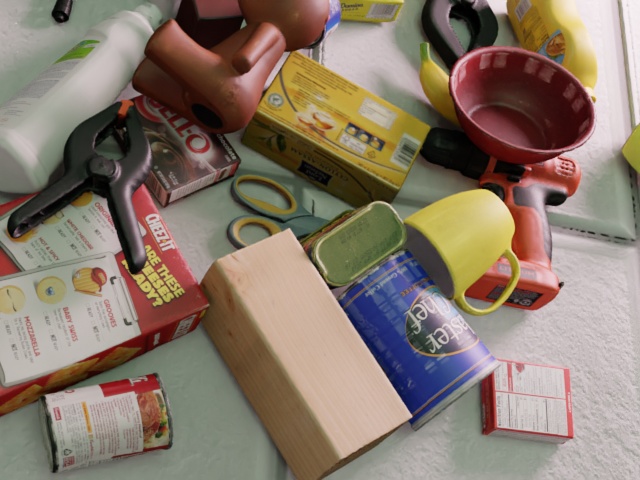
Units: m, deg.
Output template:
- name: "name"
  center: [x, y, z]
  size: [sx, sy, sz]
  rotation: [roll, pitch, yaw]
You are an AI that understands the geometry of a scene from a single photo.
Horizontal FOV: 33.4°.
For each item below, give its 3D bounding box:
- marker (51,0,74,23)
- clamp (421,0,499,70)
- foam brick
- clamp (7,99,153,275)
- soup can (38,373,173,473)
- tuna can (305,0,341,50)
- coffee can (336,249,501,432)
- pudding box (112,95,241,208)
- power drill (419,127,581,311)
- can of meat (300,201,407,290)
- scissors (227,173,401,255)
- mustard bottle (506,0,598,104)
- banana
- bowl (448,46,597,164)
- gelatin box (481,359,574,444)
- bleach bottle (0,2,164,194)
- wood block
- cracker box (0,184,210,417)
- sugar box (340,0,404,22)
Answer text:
- name: "marker"
  center: [-0.262, -0.280, 1.135]
  size: [0.020, 0.020, 0.121]
  rotation: [15, 61, -10]
- name: "clamp"
  center: [0.172, -0.285, 1.264]
  size: [0.164, 0.036, 0.210]
  rotation: [-2, 67, -19]
- name: "foam brick"
  center: [-0.117, -0.231, 1.123]
  size: [0.051, 0.078, 0.053]
  rotation: [-9, 69, -22]
- name: "clamp"
  center: [-0.205, -0.054, 0.947]
  size: [0.120, 0.039, 0.171]
  rotation: [13, 55, -18]
- name: "soup can"
  center: [-0.184, 0.156, 0.913]
  size: [0.102, 0.069, 0.068]
  rotation: [-9, 68, -21]
- name: "tuna can"
  center: [-0.019, -0.253, 1.160]
  size: [0.086, 0.086, 0.033]
  rotation: [42, 58, 6]
- name: "coffee can"
  center: [0.087, 0.094, 1.009]
  size: [0.102, 0.103, 0.140]
  rotation: [-31, 77, -28]
- name: "pudding box"
  center: [-0.147, -0.098, 1.068]
  size: [0.089, 0.039, 0.113]
  rotation: [-27, 76, -28]
- name: "power drill"
  center: [0.187, -0.028, 1.129]
  size: [0.184, 0.057, 0.187]
  rotation: [12, 62, -7]
- name: "can of meat"
  center: [0.025, 0.008, 1.031]
  size: [0.102, 0.084, 0.057]
  rotation: [-34, 94, -19]
- name: "scissors"
  center: [-0.007, 0.001, 1.077]
  size: [0.201, 0.016, 0.096]
  rotation: [30, 61, -1]
- name: "mustard bottle"
  center: [0.274, -0.218, 1.229]
  size: [0.058, 0.096, 0.191]
  rotation: [-5, 66, -21]
- name: "banana"
  center: [0.187, -0.148, 1.193]
  size: [0.197, 0.037, 0.069]
  rotation: [29, 84, -6]
- name: "bowl"
  center: [0.206, -0.132, 1.129]
  size: [0.162, 0.055, 0.162]
  rotation: [8, 49, -9]
- name: "gelatin box"
  center: [0.204, 0.160, 1.056]
  size: [0.089, 0.030, 0.073]
  rotation: [8, 64, -13]
- name: "bleach bottle"
  center: [-0.232, -0.150, 1.036]
  size: [0.250, 0.103, 0.068]
  rotation: [-53, 129, -32]
- name: "wood block"
  center: [-0.021, 0.108, 0.972]
  size: [0.090, 0.090, 0.206]
  rotation: [-24, 73, -33]
- name: "cracker box"
  center: [-0.233, 0.043, 0.953]
  size: [0.213, 0.072, 0.164]
  rotation: [-23, 74, -27]
- name: "sugar box"
  center: [0.037, -0.338, 1.244]
  size: [0.093, 0.048, 0.176]
  rotation: [0, 65, -17]
